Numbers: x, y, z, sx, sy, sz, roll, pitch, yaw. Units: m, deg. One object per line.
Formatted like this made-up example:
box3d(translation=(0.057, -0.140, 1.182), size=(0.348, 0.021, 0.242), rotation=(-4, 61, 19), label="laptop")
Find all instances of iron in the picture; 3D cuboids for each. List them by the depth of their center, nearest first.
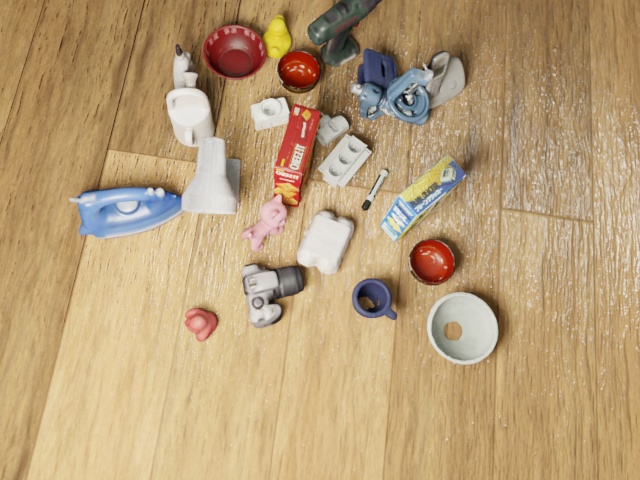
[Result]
box3d(translation=(-0.432, -0.087, 1.308), size=(0.258, 0.141, 0.118), rotation=(-11, 75, -9), label="iron")

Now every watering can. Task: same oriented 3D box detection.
box3d(translation=(-0.311, -0.314, 1.359), size=(0.101, 0.194, 0.173), rotation=(-22, 77, -12), label="watering can")

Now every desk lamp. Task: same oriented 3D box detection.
box3d(translation=(-0.243, -0.132, 1.304), size=(0.118, 0.213, 0.203), rotation=(2, 74, -5), label="desk lamp")

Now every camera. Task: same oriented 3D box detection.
box3d(translation=(-0.104, 0.116, 1.307), size=(0.137, 0.101, 0.143), rotation=(-12, 76, -9), label="camera")

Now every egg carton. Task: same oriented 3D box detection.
box3d(translation=(0.013, 0.005, 1.368), size=(0.107, 0.069, 0.150), rotation=(22, 73, 0), label="egg carton")

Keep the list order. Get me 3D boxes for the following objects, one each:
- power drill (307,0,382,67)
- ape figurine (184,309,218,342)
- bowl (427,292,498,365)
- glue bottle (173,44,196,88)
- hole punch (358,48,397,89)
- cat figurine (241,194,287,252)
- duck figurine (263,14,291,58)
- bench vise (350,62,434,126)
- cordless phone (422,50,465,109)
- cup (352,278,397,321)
box3d(translation=(0.068, -0.544, 1.460), size=(0.230, 0.208, 0.075), rotation=(-34, 80, -14), label="power drill")
box3d(translation=(-0.267, 0.186, 1.274), size=(0.076, 0.092, 0.078), rotation=(-8, 75, -8), label="ape figurine")
box3d(translation=(0.324, 0.210, 1.341), size=(0.167, 0.074, 0.167), rotation=(2, 74, -6), label="bowl")
box3d(translation=(-0.335, -0.425, 1.400), size=(0.037, 0.173, 0.078), rotation=(15, 73, -1), label="glue bottle")
box3d(translation=(0.154, -0.439, 1.500), size=(0.101, 0.091, 0.108), rotation=(1, 74, -6), label="hole punch")
box3d(translation=(-0.124, -0.043, 1.342), size=(0.128, 0.117, 0.067), rotation=(-43, 82, -15), label="cat figurine")
box3d(translation=(-0.112, -0.539, 1.503), size=(0.077, 0.086, 0.104), rotation=(9, 73, -3), label="duck figurine")
box3d(translation=(0.186, -0.355, 1.412), size=(0.207, 0.219, 0.121), rotation=(-5, 74, -7), label="bench vise")
box3d(translation=(0.319, -0.430, 1.467), size=(0.148, 0.185, 0.094), rotation=(-33, 80, -14), label="cordless phone")
box3d(translation=(0.124, 0.150, 1.326), size=(0.117, 0.095, 0.092), rotation=(38, 74, 5), label="cup")
